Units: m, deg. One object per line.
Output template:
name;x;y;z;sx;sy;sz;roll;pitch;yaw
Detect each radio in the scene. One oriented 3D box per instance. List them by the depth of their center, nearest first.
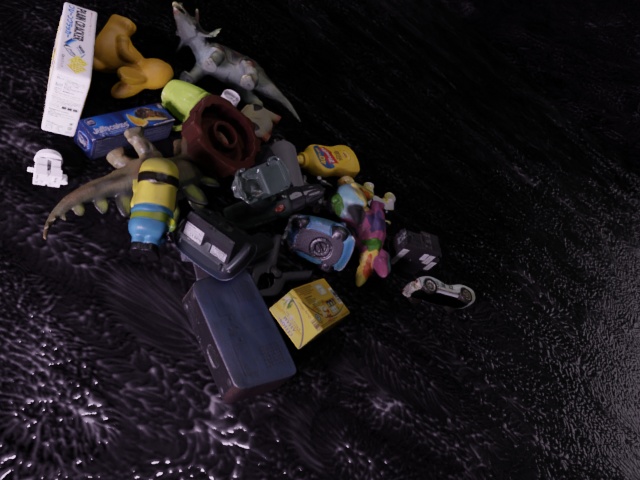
radio;-0.151;0.171;0.980;0.131;0.073;0.230;-11;62;-40

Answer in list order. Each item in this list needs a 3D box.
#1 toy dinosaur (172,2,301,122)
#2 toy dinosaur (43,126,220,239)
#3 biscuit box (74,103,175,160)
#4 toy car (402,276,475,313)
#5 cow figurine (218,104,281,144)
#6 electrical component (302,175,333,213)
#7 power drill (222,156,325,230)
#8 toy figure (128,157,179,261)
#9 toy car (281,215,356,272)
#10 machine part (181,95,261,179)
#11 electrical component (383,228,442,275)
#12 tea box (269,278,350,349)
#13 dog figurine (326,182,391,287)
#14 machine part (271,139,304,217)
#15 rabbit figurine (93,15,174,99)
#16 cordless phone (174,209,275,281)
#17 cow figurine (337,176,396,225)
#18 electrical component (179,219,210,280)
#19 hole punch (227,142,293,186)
toy dinosaur;-0.225;-0.444;1.401;0.404;0.131;0.192;28;45;-23
toy dinosaur;-0.332;-0.121;1.066;0.471;0.105;0.198;-23;75;-40
biscuit box;-0.407;-0.231;1.127;0.059;0.063;0.203;48;43;10
toy car;0.295;0.132;1.328;0.201;0.073;0.056;16;52;-26
cow figurine;-0.184;-0.268;1.302;0.127;0.085;0.195;32;41;-9
electrical component;-0.012;-0.116;1.331;0.078;0.045;0.102;24;45;-20
power drill;-0.095;-0.096;1.104;0.232;0.207;0.086;-21;82;-6
toy figure;-0.292;-0.059;0.952;0.082;0.089;0.180;19;63;-31
toy car;-0.003;-0.004;1.218;0.162;0.109;0.103;20;21;-1
machine part;-0.207;-0.215;1.135;0.179;0.056;0.179;26;50;-35
electrical component;0.233;0.031;1.337;0.134;0.115;0.058;17;53;-25
tea box;-0.016;0.140;1.058;0.098;0.068;0.169;52;19;12
dog figurine;0.099;-0.004;1.265;0.191;0.108;0.219;34;42;-44
machine part;-0.083;-0.152;1.286;0.079;0.079;0.243;9;53;-31
rabbit figurine;-0.420;-0.398;1.212;0.173;0.122;0.162;26;50;-17
cordless phone;-0.175;-0.007;1.043;0.147;0.088;0.184;34;24;14
cow figurine;0.115;-0.097;1.394;0.167;0.068;0.098;23;52;-18
electrical component;-0.236;0.019;1.060;0.075;0.047;0.119;6;52;-32
hole punch;-0.134;-0.142;1.212;0.092;0.142;0.116;54;1;-40
